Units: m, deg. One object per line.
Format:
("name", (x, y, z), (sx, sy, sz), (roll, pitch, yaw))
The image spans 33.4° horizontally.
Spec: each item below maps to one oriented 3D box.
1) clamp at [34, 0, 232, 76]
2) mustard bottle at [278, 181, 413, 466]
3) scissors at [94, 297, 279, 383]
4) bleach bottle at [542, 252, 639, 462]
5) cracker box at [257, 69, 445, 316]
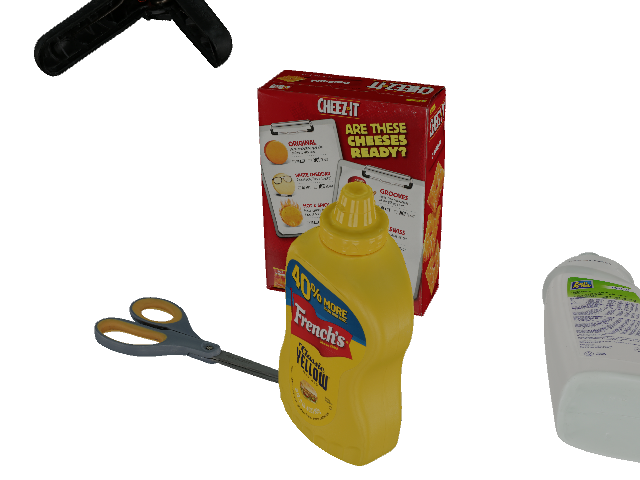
("clamp", (-0.097, -0.157, 0.682), (0.120, 0.171, 0.039), (9, -43, 11))
("mustard bottle", (0.016, 0.046, 0.667), (0.058, 0.192, 0.096), (-22, 45, -30))
("scissors", (-0.105, 0.091, 0.978), (0.202, 0.016, 0.096), (10, 28, 5))
("bleach bottle", (0.223, 0.071, 0.817), (0.102, 0.068, 0.250), (9, 23, 6))
("cracker box", (0.031, -0.046, 1.013), (0.164, 0.214, 0.072), (9, 29, 19))
